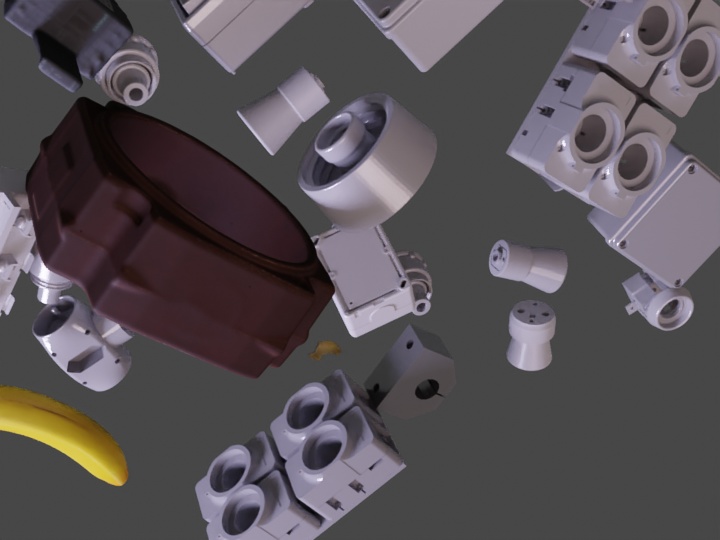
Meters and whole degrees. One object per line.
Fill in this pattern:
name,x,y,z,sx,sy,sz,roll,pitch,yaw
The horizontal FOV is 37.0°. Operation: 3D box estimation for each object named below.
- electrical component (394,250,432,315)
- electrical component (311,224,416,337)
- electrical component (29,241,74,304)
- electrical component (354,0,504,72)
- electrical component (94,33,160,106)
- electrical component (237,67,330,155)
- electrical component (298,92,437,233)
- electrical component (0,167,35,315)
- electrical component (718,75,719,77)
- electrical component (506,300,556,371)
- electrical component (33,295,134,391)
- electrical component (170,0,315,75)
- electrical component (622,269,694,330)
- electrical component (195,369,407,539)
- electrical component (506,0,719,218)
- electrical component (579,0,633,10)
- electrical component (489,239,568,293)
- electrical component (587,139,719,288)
electrical component,0.044,0.016,0.954,0.048,0.062,0.048,-10,126,-14
electrical component,0.000,0.000,0.916,0.062,0.096,0.061,-25,156,-4
electrical component,-0.239,-0.003,0.841,0.043,0.043,0.062,5,122,-24
electrical component,0.051,-0.213,0.769,0.109,0.108,0.056,-42,130,10
electrical component,-0.164,-0.137,0.766,0.048,0.062,0.048,-11,126,-15
electrical component,-0.056,-0.126,0.831,0.065,0.044,0.044,-39,128,1
electrical component,-0.001,-0.089,0.839,0.108,0.108,0.060,-43,121,10
electrical component,-0.282,-0.018,0.800,0.063,0.078,0.121,4,124,-50
electrical component,0.344,-0.197,0.904,0.062,0.061,0.096,29,120,-13
electrical component,0.167,0.063,1.047,0.045,0.045,0.055,-11,126,-14
electrical component,-0.214,0.051,0.889,0.079,0.043,0.077,-34,129,3
electrical component,-0.082,-0.199,0.756,0.096,0.061,0.061,-41,128,9
electrical component,0.298,0.028,1.067,0.066,0.055,0.048,-34,128,3
electrical component,-0.062,0.190,1.005,0.186,0.105,0.060,-40,128,8
electrical component,0.219,-0.148,0.884,0.105,0.060,0.186,26,97,-33
electrical component,0.165,-0.255,0.815,0.121,0.063,0.078,23,112,-32
electrical component,0.153,-0.006,0.997,0.065,0.044,0.044,12,118,-23
electrical component,0.290,-0.053,1.007,0.109,0.056,0.108,29,109,-34
